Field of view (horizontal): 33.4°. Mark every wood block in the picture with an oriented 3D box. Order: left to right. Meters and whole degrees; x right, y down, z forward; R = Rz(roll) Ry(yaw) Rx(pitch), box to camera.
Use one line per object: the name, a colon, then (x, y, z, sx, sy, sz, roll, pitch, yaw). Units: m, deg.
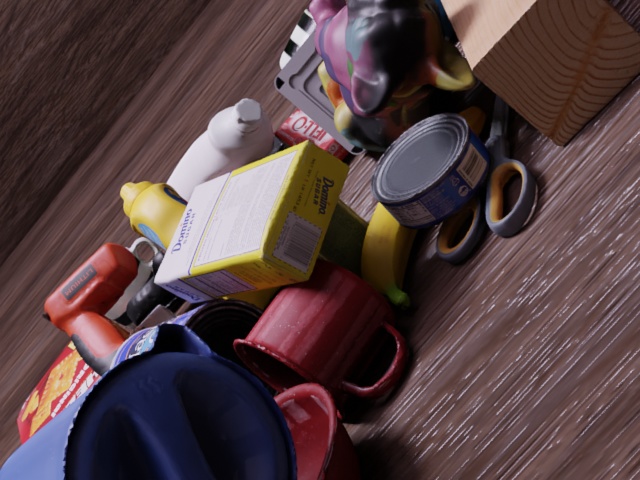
wood block: (0.158, -0.165, 0.788, 0.091, 0.090, 0.206, -46, 20, 20)

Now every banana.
banana: (0.074, -0.022, 0.822, 0.070, 0.037, 0.197, -3, 51, 38)

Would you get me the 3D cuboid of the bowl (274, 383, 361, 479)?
bowl: (-0.024, 0.171, 0.665, 0.162, 0.055, 0.162, -45, 20, 21)

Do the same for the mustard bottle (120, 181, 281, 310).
mustard bottle: (-0.126, -0.005, 1.021, 0.192, 0.096, 0.058, 33, 85, 32)

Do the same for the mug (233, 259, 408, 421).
mug: (0.009, 0.070, 0.740, 0.117, 0.093, 0.081, 20, 65, 39)

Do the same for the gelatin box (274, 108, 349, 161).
gelatin box: (0.003, -0.114, 1.103, 0.073, 0.030, 0.089, -47, 39, -3)

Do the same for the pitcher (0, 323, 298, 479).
pitcher: (-0.125, 0.165, 0.655, 0.149, 0.145, 0.243, -47, 8, -33)

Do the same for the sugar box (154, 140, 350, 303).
sugar box: (-0.054, -0.008, 0.788, 0.177, 0.048, 0.093, -16, 48, 59)

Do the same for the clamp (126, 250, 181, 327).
clamp: (-0.168, 0.045, 1.195, 0.210, 0.036, 0.164, -44, -9, 35)

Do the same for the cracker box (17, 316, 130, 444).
cracker box: (-0.258, 0.179, 1.182, 0.164, 0.072, 0.214, -55, 20, -5)

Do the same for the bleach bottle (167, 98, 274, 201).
bleach bottle: (-0.115, -0.074, 1.159, 0.102, 0.068, 0.251, -15, -19, -25)

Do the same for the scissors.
scissors: (0.118, -0.051, 0.791, 0.096, 0.016, 0.201, -45, 20, 22)

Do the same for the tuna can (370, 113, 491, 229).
tuna can: (0.080, -0.049, 0.772, 0.086, 0.033, 0.086, -33, 31, 22)

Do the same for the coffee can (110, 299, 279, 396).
coffee can: (-0.103, 0.111, 0.886, 0.141, 0.102, 0.102, -24, 34, 55)

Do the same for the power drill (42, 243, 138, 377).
power drill: (-0.179, 0.091, 1.044, 0.184, 0.057, 0.188, -42, 55, 4)

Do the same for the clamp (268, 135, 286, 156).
clamp: (-0.039, -0.085, 1.191, 0.172, 0.039, 0.120, -24, 30, 53)

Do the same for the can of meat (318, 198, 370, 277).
can of meat: (-0.006, 0.001, 0.860, 0.084, 0.102, 0.057, -13, 42, 59)
